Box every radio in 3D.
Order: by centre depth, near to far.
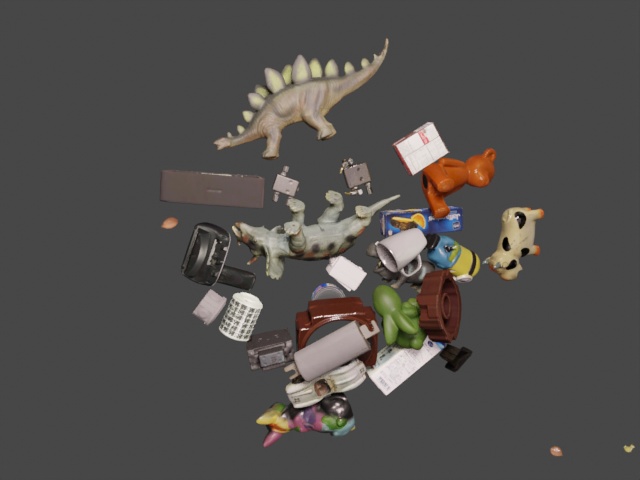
[{"bbox_3d":[-0.243,-0.119,1.238,0.230,0.131,0.073,5,99,-8],"label":"radio"}]

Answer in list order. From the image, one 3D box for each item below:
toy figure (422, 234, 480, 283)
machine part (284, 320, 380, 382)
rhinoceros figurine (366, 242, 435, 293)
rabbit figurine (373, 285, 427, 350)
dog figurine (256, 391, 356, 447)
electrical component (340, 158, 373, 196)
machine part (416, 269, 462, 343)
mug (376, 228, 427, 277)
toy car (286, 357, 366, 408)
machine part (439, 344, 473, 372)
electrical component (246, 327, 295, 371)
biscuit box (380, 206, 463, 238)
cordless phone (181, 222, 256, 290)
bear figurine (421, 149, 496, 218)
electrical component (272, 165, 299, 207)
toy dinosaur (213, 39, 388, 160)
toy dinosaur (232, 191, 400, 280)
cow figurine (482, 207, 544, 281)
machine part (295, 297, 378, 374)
[{"bbox_3d":[0.333,0.041,1.354,0.180,0.082,0.089,37,99,-27],"label":"toy figure"},{"bbox_3d":[0.029,0.260,1.253,0.243,0.079,0.079,-29,102,4],"label":"machine part"},{"bbox_3d":[0.204,0.066,1.362,0.190,0.073,0.112,21,98,-11],"label":"rhinoceros figurine"},{"bbox_3d":[0.184,0.193,1.327,0.121,0.159,0.170,-32,117,19],"label":"rabbit figurine"},{"bbox_3d":[-0.044,0.449,1.346,0.219,0.192,0.108,-21,109,-20],"label":"dog figurine"},{"bbox_3d":[0.087,-0.154,1.322,0.078,0.045,0.102,-12,101,-4],"label":"electrical component"},{"bbox_3d":[0.294,0.162,1.312,0.056,0.179,0.179,-6,103,33],"label":"machine part"},{"bbox_3d":[0.208,0.026,1.288,0.107,0.081,0.109,-33,86,-16],"label":"mug"},{"bbox_3d":[0.016,0.343,1.302,0.202,0.056,0.073,-21,117,2],"label":"toy car"},{"bbox_3d":[0.357,0.307,1.410,0.084,0.039,0.138,-42,144,5],"label":"machine part"},{"bbox_3d":[-0.121,0.269,1.321,0.115,0.134,0.058,-15,102,-7],"label":"electrical component"},{"bbox_3d":[0.257,-0.047,1.356,0.203,0.059,0.062,-6,100,-7],"label":"biscuit box"},{"bbox_3d":[-0.231,0.048,1.306,0.184,0.089,0.146,18,96,-22],"label":"cordless phone"},{"bbox_3d":[0.354,-0.143,1.316,0.196,0.132,0.120,-7,133,-8],"label":"bear figurine"},{"bbox_3d":[-0.082,-0.132,1.314,0.063,0.021,0.094,18,96,-11],"label":"electrical component"},{"bbox_3d":[-0.032,-0.322,1.250,0.471,0.105,0.198,-23,99,-8],"label":"toy dinosaur"},{"bbox_3d":[0.001,-0.009,1.299,0.405,0.131,0.192,-7,141,-18],"label":"toy dinosaur"},{"bbox_3d":[0.497,0.012,1.388,0.127,0.085,0.194,1,102,-14],"label":"cow figurine"},{"bbox_3d":[0.041,0.249,1.340,0.201,0.087,0.201,-3,114,-7],"label":"machine part"}]
